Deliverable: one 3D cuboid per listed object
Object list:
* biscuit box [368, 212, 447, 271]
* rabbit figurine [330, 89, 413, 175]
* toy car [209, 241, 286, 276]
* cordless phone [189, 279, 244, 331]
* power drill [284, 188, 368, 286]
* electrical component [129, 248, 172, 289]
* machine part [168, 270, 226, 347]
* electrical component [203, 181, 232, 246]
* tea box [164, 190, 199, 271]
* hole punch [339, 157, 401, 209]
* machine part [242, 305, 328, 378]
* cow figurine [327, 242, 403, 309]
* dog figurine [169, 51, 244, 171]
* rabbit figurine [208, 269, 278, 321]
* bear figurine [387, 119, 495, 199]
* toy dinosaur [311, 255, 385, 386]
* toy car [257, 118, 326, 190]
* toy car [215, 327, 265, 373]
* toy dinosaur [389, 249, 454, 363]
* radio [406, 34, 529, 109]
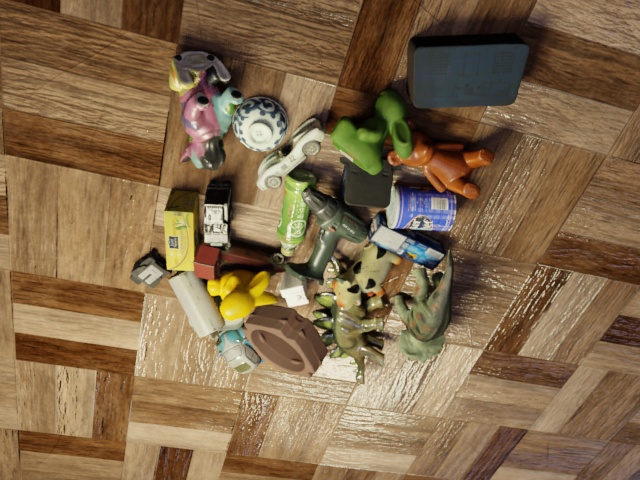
[{"bbox_3d":[0.217,0.004,1.343,0.202,0.063,0.059,24,120,-19],"label":"biscuit box"},{"bbox_3d":[0.125,-0.234,1.125,0.159,0.121,0.170,39,92,15],"label":"rabbit figurine"},{"bbox_3d":[-0.177,0.040,1.339,0.202,0.053,0.089,14,151,-14],"label":"toy car"},{"bbox_3d":[-0.270,0.142,1.406,0.147,0.089,0.184,0,106,-3],"label":"cordless phone"},{"bbox_3d":[-0.003,-0.004,1.264,0.232,0.086,0.207,20,99,-44],"label":"power drill"},{"bbox_3d":[-0.439,0.082,1.363,0.119,0.048,0.074,-33,120,16],"label":"electrical component"},{"bbox_3d":[-0.305,0.152,1.337,0.079,0.079,0.243,-26,97,14],"label":"machine part"},{"bbox_3d":[-0.235,-0.055,1.240,0.058,0.115,0.134,3,123,-4],"label":"electrical component"},{"bbox_3d":[-0.324,-0.022,1.268,0.068,0.098,0.169,4,127,-7],"label":"tea box"},{"bbox_3d":[0.106,-0.134,1.237,0.142,0.092,0.115,7,94,-5],"label":"hole punch"},{"bbox_3d":[-0.092,0.267,1.439,0.201,0.087,0.201,3,134,40],"label":"machine part"},{"bbox_3d":[0.105,0.086,1.335,0.127,0.085,0.195,39,74,-17],"label":"cow figurine"},{"bbox_3d":[-0.248,-0.251,1.110,0.108,0.191,0.219,-23,161,-32],"label":"dog figurine"},{"bbox_3d":[-0.186,0.142,1.293,0.162,0.173,0.121,-14,102,2],"label":"rabbit figurine"},{"bbox_3d":[0.260,-0.182,1.183,0.196,0.132,0.120,26,90,-24],"label":"bear figurine"},{"bbox_3d":[0.076,0.214,1.458,0.199,0.105,0.470,-4,117,4],"label":"toy dinosaur"},{"bbox_3d":[-0.068,-0.186,1.185,0.202,0.074,0.056,-38,123,20],"label":"toy car"},{"bbox_3d":[-0.222,0.321,1.511,0.109,0.103,0.161,-28,120,16],"label":"toy car"},{"bbox_3d":[0.277,0.190,1.365,0.131,0.192,0.404,-12,155,-9],"label":"toy dinosaur"},{"bbox_3d":[0.296,-0.344,1.101,0.230,0.073,0.130,-2,126,-1],"label":"radio"}]
